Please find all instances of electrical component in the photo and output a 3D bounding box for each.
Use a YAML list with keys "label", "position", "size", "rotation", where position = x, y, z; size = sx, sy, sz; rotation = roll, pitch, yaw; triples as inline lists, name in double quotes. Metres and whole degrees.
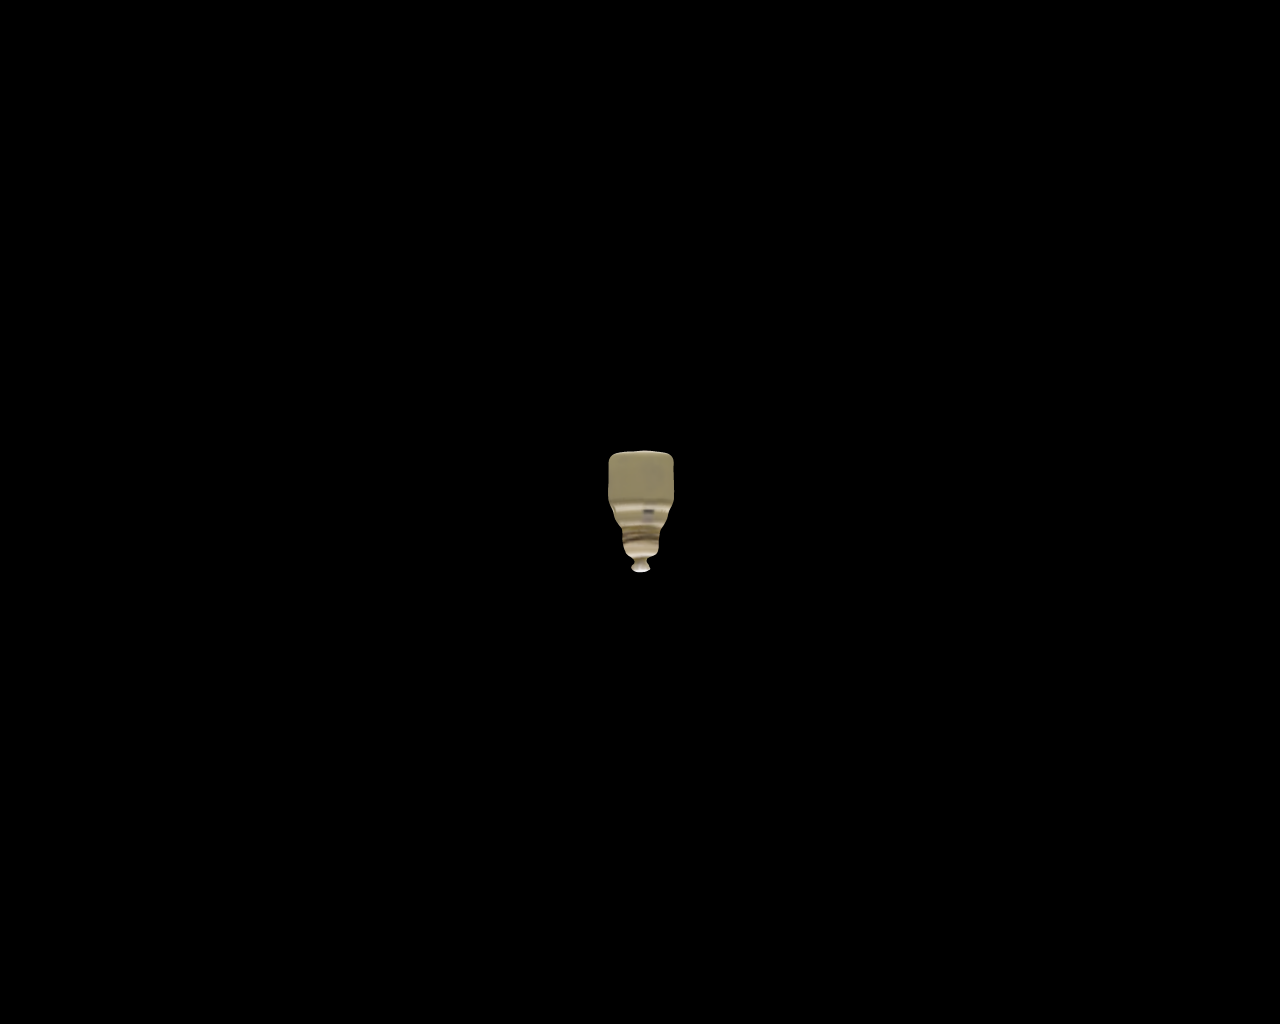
- label: "electrical component"
  position: [0.001, -0.003, 0.650]
  size: [0.040, 0.078, 0.040]
  rotation: [0, -4, 0]
